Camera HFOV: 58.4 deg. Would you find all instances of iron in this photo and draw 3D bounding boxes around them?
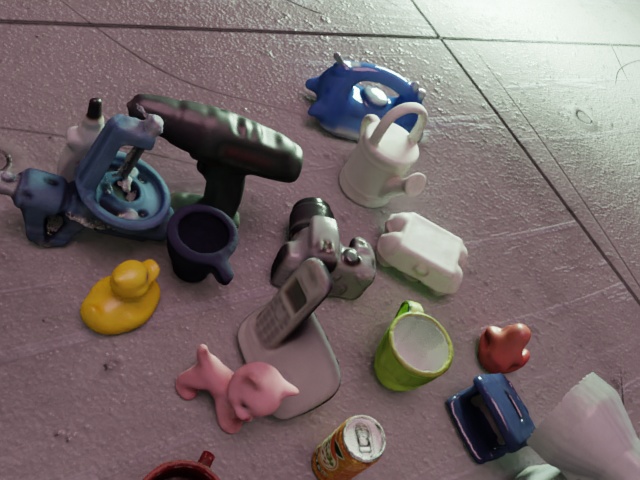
[{"bbox_3d":[0.108,-0.265,1.067,0.259,0.141,0.118,8,52,-20],"label":"iron"}]

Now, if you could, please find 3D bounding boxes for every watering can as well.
[{"bbox_3d":[0.117,-0.144,0.944,0.101,0.194,0.172,-31,72,-39],"label":"watering can"}]

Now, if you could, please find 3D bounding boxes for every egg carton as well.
[{"bbox_3d":[0.164,0.023,0.924,0.150,0.069,0.107,29,48,-3],"label":"egg carton"}]

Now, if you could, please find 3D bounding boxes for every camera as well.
[{"bbox_3d":[0.008,0.003,0.843,0.143,0.100,0.136,11,51,-18],"label":"camera"}]

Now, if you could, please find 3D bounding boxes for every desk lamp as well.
[{"bbox_3d":[0.326,0.292,0.700,0.118,0.213,0.203,-20,66,-35],"label":"desk lamp"}]

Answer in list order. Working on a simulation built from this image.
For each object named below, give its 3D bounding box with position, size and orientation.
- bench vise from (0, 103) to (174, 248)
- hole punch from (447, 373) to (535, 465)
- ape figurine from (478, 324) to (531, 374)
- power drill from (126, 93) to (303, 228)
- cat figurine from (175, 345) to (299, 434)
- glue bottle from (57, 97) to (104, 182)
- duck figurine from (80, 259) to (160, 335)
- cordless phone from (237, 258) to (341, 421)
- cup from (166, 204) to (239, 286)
[{"bbox_3d":[-0.268,-0.065,0.684,0.208,0.219,0.121,-14,62,-33],"label":"bench vise"},{"bbox_3d":[0.246,0.236,0.787,0.101,0.091,0.108,-9,60,-30],"label":"hole punch"},{"bbox_3d":[0.285,0.158,0.864,0.076,0.092,0.077,-26,69,-37],"label":"ape figurine"},{"bbox_3d":[-0.148,-0.092,0.769,0.230,0.208,0.075,6,53,-21],"label":"power drill"},{"bbox_3d":[-0.095,0.165,0.660,0.128,0.117,0.067,35,48,3],"label":"cat figurine"},{"bbox_3d":[-0.297,-0.118,0.742,0.078,0.173,0.037,-4,57,-28],"label":"glue bottle"},{"bbox_3d":[-0.237,0.061,0.693,0.077,0.086,0.105,45,49,11],"label":"duck figurine"},{"bbox_3d":[-0.021,0.118,0.686,0.094,0.185,0.147,-15,63,-33],"label":"cordless phone"},{"bbox_3d":[-0.154,0.024,0.754,0.092,0.095,0.117,-22,67,-36],"label":"cup"}]
